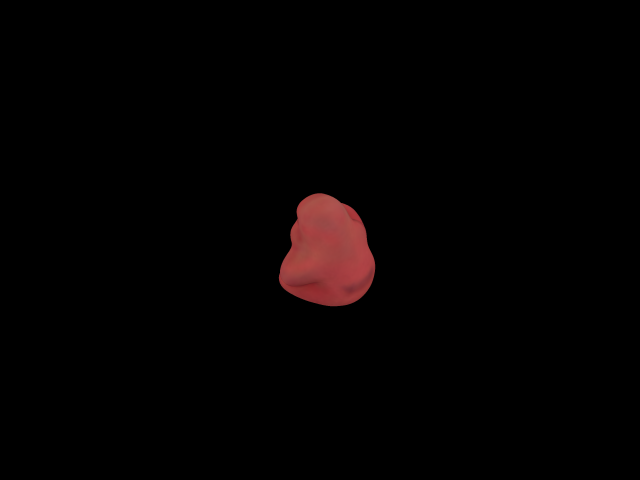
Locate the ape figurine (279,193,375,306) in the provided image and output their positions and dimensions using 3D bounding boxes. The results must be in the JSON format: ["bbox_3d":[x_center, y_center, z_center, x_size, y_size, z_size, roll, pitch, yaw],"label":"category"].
[{"bbox_3d":[0.004,0.001,0.400,0.078,0.092,0.076,-33,62,-20],"label":"ape figurine"}]
